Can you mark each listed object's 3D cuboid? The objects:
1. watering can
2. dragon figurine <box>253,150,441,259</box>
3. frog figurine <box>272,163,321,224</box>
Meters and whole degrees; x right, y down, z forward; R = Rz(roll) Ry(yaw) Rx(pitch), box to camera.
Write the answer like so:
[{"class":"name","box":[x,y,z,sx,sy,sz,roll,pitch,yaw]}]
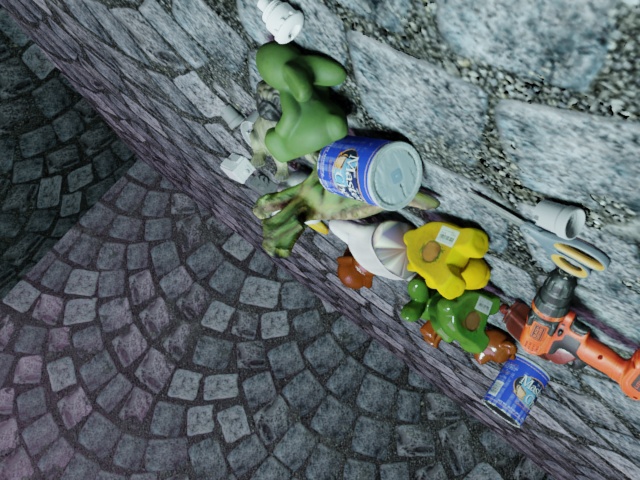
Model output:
[{"class":"watering can","box":[0.177,0.045,1.102,0.346,0.105,0.224,32,170,-14]},{"class":"dragon figurine","box":[0.003,-0.048,0.949,0.414,0.245,0.120,26,157,54]},{"class":"frog figurine","box":[-0.054,-0.080,1.183,0.124,0.161,0.135,24,160,45]}]
